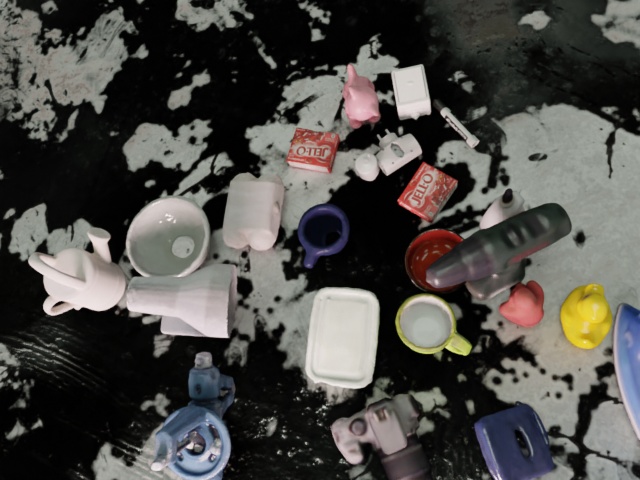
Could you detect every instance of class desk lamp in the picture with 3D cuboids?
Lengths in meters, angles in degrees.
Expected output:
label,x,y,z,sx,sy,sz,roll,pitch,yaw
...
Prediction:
label,x,y,z,sx,sy,sz,roll,pitch,yaw
desk lamp,-0.215,0.109,0.972,0.203,0.214,0.118,0,74,12

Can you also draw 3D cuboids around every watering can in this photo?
label,x,y,z,sx,sy,sz,roll,pitch,yaw
watering can,-0.447,0.057,1.048,0.100,0.194,0.173,11,77,15

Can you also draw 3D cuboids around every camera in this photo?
label,x,y,z,sx,sy,sz,roll,pitch,yaw
camera,0.105,0.326,0.899,0.143,0.101,0.136,-25,70,4

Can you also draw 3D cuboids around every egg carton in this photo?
label,x,y,z,sx,sy,sz,roll,pitch,yaw
egg carton,-0.123,-0.054,1.077,0.107,0.069,0.150,2,74,13

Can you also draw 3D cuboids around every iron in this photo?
label,x,y,z,sx,sy,sz,roll,pitch,yaw
iron,0.506,0.203,0.826,0.118,0.142,0.258,-18,71,7

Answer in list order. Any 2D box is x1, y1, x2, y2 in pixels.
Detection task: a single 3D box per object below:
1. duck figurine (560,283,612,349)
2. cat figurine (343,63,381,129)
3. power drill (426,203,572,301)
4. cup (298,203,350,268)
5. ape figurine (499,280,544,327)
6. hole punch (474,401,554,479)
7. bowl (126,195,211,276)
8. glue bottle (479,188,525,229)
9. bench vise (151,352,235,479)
label,x,y,z,sx,sy,sz,roll,pitch,yaw
duck figurine,0.424,0.116,0.899,0.077,0.086,0.104,10,76,15
cat figurine,0.074,-0.269,1.071,0.067,0.118,0.128,-16,71,8
power drill,0.271,0.030,0.892,0.229,0.209,0.075,-30,70,3
cup,0.009,0.004,1.017,0.091,0.095,0.118,20,79,17
ape figurine,0.328,0.100,0.921,0.077,0.092,0.076,-20,71,6
hole punch,0.295,0.307,0.868,0.101,0.091,0.108,-20,71,6
bowl,-0.275,0.004,1.090,0.167,0.075,0.167,-3,73,11
glue bottle,0.299,-0.049,0.928,0.078,0.173,0.037,-36,70,0
bench vise,-0.214,0.289,0.915,0.121,0.220,0.207,-19,71,6
